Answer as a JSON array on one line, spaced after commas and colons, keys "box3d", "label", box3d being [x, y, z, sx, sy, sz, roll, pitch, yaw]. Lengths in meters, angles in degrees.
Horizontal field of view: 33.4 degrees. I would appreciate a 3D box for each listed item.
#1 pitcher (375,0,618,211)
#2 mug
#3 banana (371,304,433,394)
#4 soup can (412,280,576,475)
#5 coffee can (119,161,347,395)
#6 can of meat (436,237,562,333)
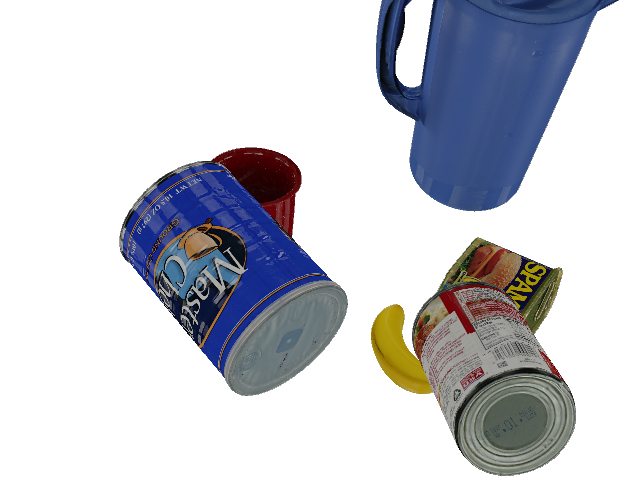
[{"box3d": [0.136, -0.140, 0.917, 0.149, 0.243, 0.144, 36, 55, 21], "label": "pitcher"}, {"box3d": [-0.077, -0.028, 1.029, 0.117, 0.081, 0.093, -15, 44, -22], "label": "mug"}, {"box3d": [0.094, 0.127, 1.233, 0.069, 0.037, 0.198, 7, 23, -21], "label": "banana"}, {"box3d": [0.096, 0.075, 0.603, 0.068, 0.068, 0.102, 0, 25, -9], "label": "soup can"}, {"box3d": [-0.063, 0.026, 0.763, 0.140, 0.103, 0.102, 46, 26, 28], "label": "coffee can"}, {"box3d": [0.158, 0.050, 0.964, 0.084, 0.057, 0.102, 24, 44, 22], "label": "can of meat"}]
